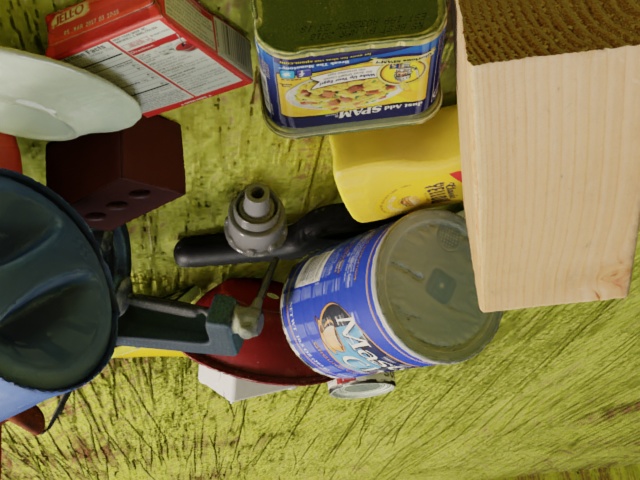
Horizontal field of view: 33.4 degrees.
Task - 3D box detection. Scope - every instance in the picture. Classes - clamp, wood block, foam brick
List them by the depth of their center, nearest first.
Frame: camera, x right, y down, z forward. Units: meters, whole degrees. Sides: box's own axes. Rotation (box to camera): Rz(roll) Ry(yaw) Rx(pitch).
[{"bbox_3d":[0.123,-0.057,0.579,0.091,0.090,0.206,-7,143,6],"label":"wood block"},{"bbox_3d":[-0.130,-0.045,0.677,0.078,0.051,0.052,-22,155,37],"label":"foam brick"},{"bbox_3d":[-0.006,0.001,0.864,0.164,0.036,0.210,9,159,-39],"label":"clamp"}]

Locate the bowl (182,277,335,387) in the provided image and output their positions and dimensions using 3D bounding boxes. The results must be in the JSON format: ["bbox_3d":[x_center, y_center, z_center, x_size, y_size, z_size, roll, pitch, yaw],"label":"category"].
[{"bbox_3d":[-0.050,0.075,0.963,0.162,0.055,0.162,12,-166,-3],"label":"bowl"}]

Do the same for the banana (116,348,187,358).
[{"bbox_3d":[-0.152,0.105,1.085,0.198,0.037,0.070,2,148,-1],"label":"banana"}]

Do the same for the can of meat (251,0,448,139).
[{"bbox_3d":[0.015,-0.101,0.561,0.102,0.057,0.084,-7,158,-1],"label":"can of meat"}]

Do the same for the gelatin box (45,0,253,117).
[{"bbox_3d":[-0.089,-0.102,0.565,0.073,0.030,0.089,-14,158,25],"label":"gelatin box"}]

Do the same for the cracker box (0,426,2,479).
[{"bbox_3d":[-0.401,0.165,1.009,0.072,0.164,0.213,-15,158,29],"label":"cracker box"}]

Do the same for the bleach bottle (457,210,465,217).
[{"bbox_3d":[0.126,0.012,0.903,0.102,0.068,0.251,9,153,-40],"label":"bleach bottle"}]

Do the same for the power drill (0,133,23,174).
[{"bbox_3d":[-0.273,-0.038,0.612,0.187,0.057,0.185,2,150,-36],"label":"power drill"}]

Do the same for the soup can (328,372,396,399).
[{"bbox_3d":[0.036,0.100,1.055,0.068,0.102,0.068,-6,160,-2],"label":"soup can"}]

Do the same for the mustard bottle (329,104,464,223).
[{"bbox_3d":[0.108,-0.059,0.702,0.192,0.058,0.096,-11,158,11],"label":"mustard bottle"}]

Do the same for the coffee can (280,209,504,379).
[{"bbox_3d":[0.047,0.042,0.754,0.102,0.103,0.141,4,167,-28],"label":"coffee can"}]

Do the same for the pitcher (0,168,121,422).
[{"bbox_3d":[-0.251,0.065,0.625,0.243,0.145,0.149,-29,114,30],"label":"pitcher"}]
